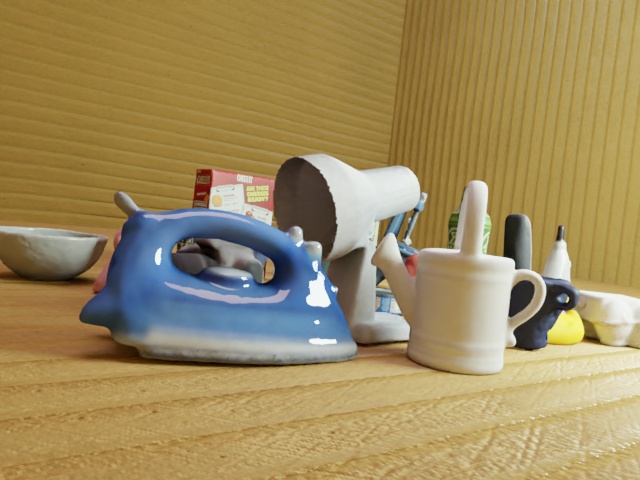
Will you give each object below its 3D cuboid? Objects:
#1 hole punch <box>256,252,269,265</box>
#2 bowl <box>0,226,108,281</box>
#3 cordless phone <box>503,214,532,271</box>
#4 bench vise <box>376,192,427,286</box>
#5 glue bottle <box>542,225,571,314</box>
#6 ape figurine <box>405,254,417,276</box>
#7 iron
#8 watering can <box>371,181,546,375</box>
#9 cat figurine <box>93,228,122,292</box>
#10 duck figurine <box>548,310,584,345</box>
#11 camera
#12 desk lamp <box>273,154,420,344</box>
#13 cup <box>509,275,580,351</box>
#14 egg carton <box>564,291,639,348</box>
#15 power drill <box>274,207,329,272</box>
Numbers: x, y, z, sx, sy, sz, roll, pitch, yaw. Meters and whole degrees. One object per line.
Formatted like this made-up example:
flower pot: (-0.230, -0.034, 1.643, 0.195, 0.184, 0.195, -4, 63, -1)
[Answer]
hole punch: (-0.132, 0.043, 0.986, 0.101, 0.091, 0.108, 5, 2, -26)
bowl: (-0.418, 0.023, 0.884, 0.167, 0.075, 0.167, 6, 2, 0)
cordless phone: (0.327, 0.044, 1.047, 0.094, 0.185, 0.147, 5, 2, -33)
bench vise: (0.154, 0.001, 1.241, 0.207, 0.220, 0.121, 6, 2, 7)
glue bottle: (0.413, 0.060, 1.000, 0.037, 0.173, 0.078, 8, 3, 43)
ape figurine: (0.182, 0.072, 1.115, 0.076, 0.092, 0.078, 7, 2, 23)
iron: (-0.081, 0.037, 0.545, 0.259, 0.141, 0.118, 6, 2, -15)
watering can: (0.143, 0.033, 0.602, 0.173, 0.194, 0.101, 6, 2, -11)
cat figurine: (-0.281, 0.018, 0.851, 0.067, 0.118, 0.128, 6, 2, -1)
duck figurine: (0.336, 0.102, 0.823, 0.105, 0.086, 0.077, 5, 2, -29)
camera: (-0.164, 0.041, 0.768, 0.137, 0.101, 0.142, 4, 3, -44)
desk lamp: (0.043, 0.010, 0.682, 0.204, 0.213, 0.117, 5, 2, -38)
cup: (0.276, 0.094, 0.726, 0.092, 0.095, 0.117, 5, 2, -25)
egg carton: (0.449, 0.120, 0.883, 0.107, 0.069, 0.150, 6, 2, -2)
power drill: (0.008, 0.003, 0.860, 0.075, 0.208, 0.230, 7, 2, 28)
